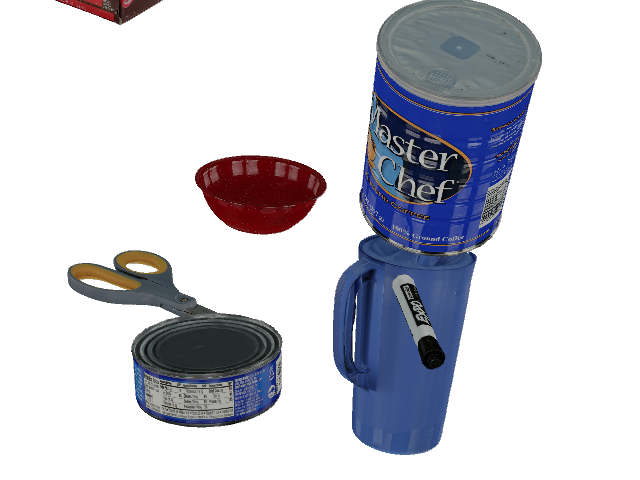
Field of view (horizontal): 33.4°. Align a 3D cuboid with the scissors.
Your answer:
[{"bbox_3d":[-0.112,0.045,0.885,0.202,0.016,0.096,13,25,15],"label":"scissors"}]

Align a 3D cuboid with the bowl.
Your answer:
[{"bbox_3d":[-0.075,-0.051,1.313,0.162,0.055,0.162,4,25,-2],"label":"bowl"}]

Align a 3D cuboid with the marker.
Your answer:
[{"bbox_3d":[0.079,0.065,0.865,0.020,0.020,0.121,0,28,-9],"label":"marker"}]

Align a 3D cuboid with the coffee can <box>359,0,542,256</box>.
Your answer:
[{"bbox_3d":[0.082,-0.073,0.710,0.102,0.103,0.140,0,-43,-4],"label":"coffee can"}]

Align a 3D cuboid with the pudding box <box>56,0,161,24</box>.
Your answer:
[{"bbox_3d":[-0.162,-0.212,0.822,0.090,0.039,0.113,23,34,12],"label":"pudding box"}]

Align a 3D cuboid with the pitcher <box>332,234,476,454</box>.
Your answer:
[{"bbox_3d":[0.091,0.120,1.230,0.149,0.243,0.145,7,17,6],"label":"pitcher"}]

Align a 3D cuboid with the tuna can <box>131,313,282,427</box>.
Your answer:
[{"bbox_3d":[-0.064,0.073,0.612,0.086,0.034,0.086,0,19,0],"label":"tuna can"}]
